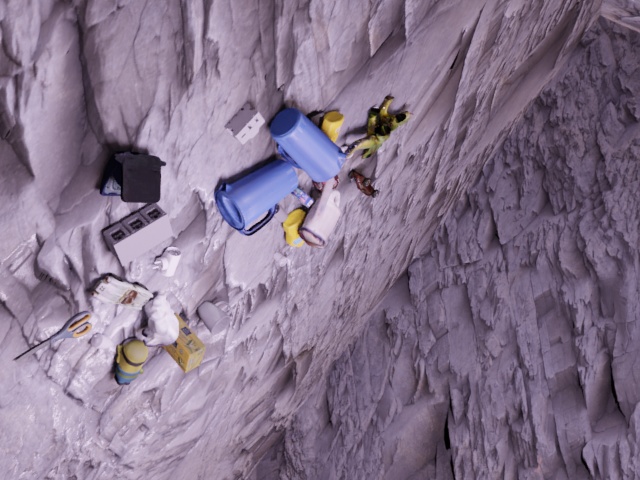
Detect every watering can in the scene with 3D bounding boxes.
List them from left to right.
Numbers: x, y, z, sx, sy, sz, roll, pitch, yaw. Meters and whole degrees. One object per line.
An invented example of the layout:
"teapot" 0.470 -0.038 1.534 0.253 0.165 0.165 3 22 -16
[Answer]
"watering can" 0.006 -0.092 1.824 0.104 0.226 0.343 26 -12 12

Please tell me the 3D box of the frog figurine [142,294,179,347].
"frog figurine" -0.482 0.239 1.580 0.122 0.158 0.139 20 11 -7

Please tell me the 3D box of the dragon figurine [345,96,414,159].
"dragon figurine" 0.209 -0.373 1.899 0.415 0.123 0.238 -42 -17 -20
